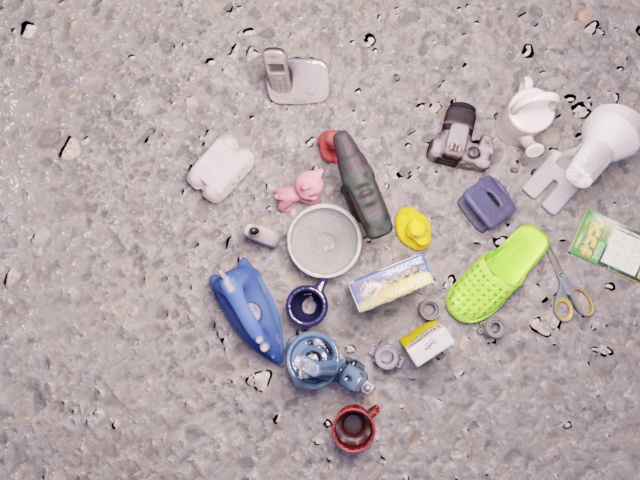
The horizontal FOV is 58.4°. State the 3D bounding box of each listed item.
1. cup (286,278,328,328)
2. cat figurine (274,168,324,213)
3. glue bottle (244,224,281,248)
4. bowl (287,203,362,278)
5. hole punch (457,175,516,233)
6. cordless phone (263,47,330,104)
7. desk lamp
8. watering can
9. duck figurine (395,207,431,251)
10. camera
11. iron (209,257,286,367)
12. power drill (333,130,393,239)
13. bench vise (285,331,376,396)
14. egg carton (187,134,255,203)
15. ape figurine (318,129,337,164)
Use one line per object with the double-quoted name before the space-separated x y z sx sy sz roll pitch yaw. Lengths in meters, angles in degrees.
"cup" -0.019 0.134 1.270 0.091 0.095 0.118 32 87 6
"cat figurine" -0.044 -0.113 1.282 0.128 0.118 0.067 -18 84 2
"glue bottle" -0.133 -0.013 1.250 0.078 0.173 0.037 17 86 5
"bowl" 0.012 0.005 1.290 0.167 0.075 0.167 0 85 3
"hole punch" 0.372 -0.085 1.270 0.101 0.091 0.108 -37 84 -1
"cordless phone" -0.054 -0.373 1.271 0.147 0.185 0.094 -3 85 3
"desk lamp" 0.557 -0.166 1.206 0.118 0.213 0.203 41 88 6
"watering can" 0.453 -0.267 1.230 0.101 0.194 0.173 -24 84 1
"duck figurine" 0.211 -0.028 1.276 0.077 0.086 0.104 -28 84 0
"camera" 0.323 -0.235 1.281 0.143 0.101 0.137 14 86 4
"iron" -0.149 0.168 1.250 0.118 0.141 0.258 -30 84 0
"power drill" 0.085 -0.108 1.228 0.075 0.208 0.229 -24 84 1
"bench vise" 0.020 0.258 1.194 0.207 0.220 0.121 8 85 4
"egg carton" -0.227 -0.164 1.320 0.107 0.069 0.150 40 88 6
"ape figurine" 0.029 -0.221 1.300 0.078 0.092 0.076 -36 84 0
